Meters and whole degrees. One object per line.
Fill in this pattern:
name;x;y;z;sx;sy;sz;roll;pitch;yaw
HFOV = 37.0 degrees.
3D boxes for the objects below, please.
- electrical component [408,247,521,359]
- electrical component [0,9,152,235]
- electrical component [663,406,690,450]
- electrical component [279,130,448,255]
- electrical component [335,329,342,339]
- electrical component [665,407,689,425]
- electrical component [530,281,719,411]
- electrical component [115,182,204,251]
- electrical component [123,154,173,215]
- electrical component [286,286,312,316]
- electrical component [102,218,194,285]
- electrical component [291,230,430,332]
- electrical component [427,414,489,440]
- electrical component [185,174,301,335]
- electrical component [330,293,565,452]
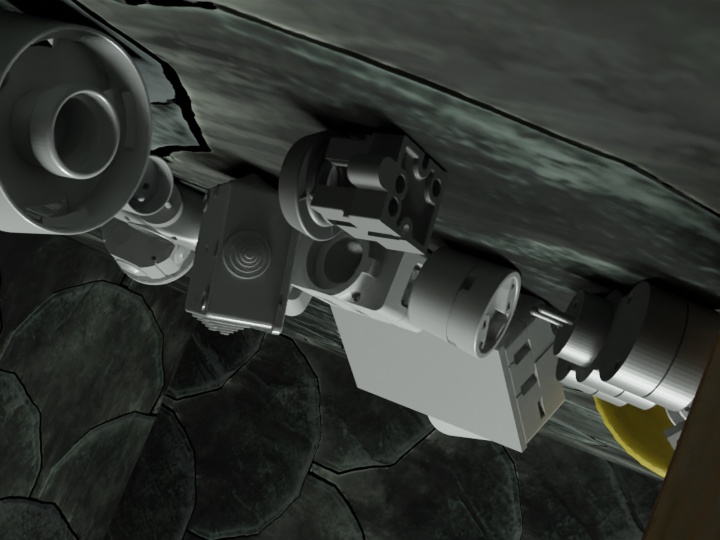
electrical component;0.060;0.017;0.628;0.047;0.055;0.055;24;174;24
electrical component;-0.142;-0.064;0.475;0.064;0.099;0.099;11;168;34
electrical component;0.211;0.097;0.542;0.121;0.079;0.063;54;-169;-23
electrical component;0.000;-0.034;0.457;0.055;0.048;0.066;10;168;31
electrical component;0.014;0.032;0.852;0.081;0.063;0.042;21;174;15
electrical component;0.203;0.075;0.612;0.048;0.066;0.055;-11;-174;-7
electrical component;0.123;0.034;0.551;0.074;0.052;0.138;23;173;-1
electrical component;-0.157;-0.051;0.844;0.077;0.044;0.079;23;173;-1
electrical component;-0.185;-0.073;0.760;0.077;0.043;0.079;17;171;40
electrical component;-0.063;-0.005;0.792;0.058;0.078;0.057;18;153;25
electrical component;-0.183;-0.031;0.943;0.080;0.080;0.051;21;168;10
electrical component;0.000;0.000;0.698;0.089;0.050;0.056;16;171;41
electrical component;0.103;0.085;0.828;0.064;0.099;0.099;8;165;45
electrical component;-0.075;-0.009;0.679;0.048;0.099;0.100;11;177;-18
electrical component;0.061;0.051;0.744;0.150;0.062;0.089;17;135;41
